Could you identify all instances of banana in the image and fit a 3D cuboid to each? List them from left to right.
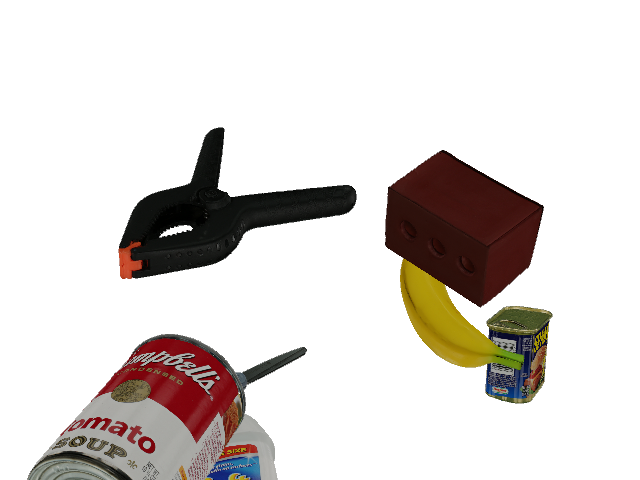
[{"bbox_3d":[0.101,0.049,0.896,0.069,0.037,0.198,7,31,-21],"label":"banana"}]

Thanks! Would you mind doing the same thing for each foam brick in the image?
[{"bbox_3d":[0.085,-0.008,0.645,0.078,0.053,0.051,33,52,30],"label":"foam brick"}]

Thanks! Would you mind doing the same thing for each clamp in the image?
[{"bbox_3d":[-0.096,-0.031,0.899,0.165,0.036,0.209,31,44,34],"label":"clamp"}]

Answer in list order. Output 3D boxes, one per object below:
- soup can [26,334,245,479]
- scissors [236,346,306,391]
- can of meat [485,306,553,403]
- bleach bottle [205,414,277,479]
[{"bbox_3d":[-0.087,0.100,0.515,0.069,0.068,0.102,0,26,22],"label":"soup can"},{"bbox_3d":[-0.079,0.149,1.027,0.201,0.016,0.096,-11,32,-28],"label":"scissors"},{"bbox_3d":[0.218,0.125,1.182,0.058,0.084,0.102,7,12,24],"label":"can of meat"},{"bbox_3d":[-0.081,0.207,0.817,0.102,0.068,0.251,-3,27,-4],"label":"bleach bottle"}]
